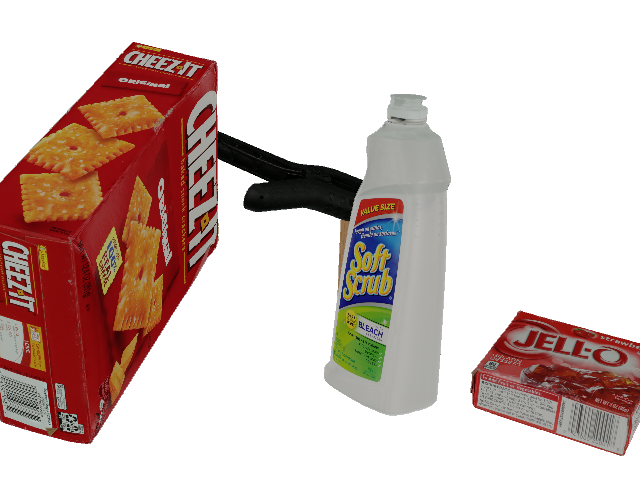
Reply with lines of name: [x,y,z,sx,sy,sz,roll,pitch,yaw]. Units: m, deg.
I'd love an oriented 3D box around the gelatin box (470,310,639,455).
gelatin box: [0.139,0.077,0.600,0.089,0.030,0.073,16,31,26]

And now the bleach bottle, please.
bleach bottle: [0.057,0.007,0.861,0.067,0.251,0.103,-9,19,-35]

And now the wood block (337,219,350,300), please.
wood block: [0.076,0.060,1.215,0.090,0.206,0.090,-10,28,-22]

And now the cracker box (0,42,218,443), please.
cracker box: [-0.131,-0.003,0.681,0.072,0.164,0.213,14,39,11]

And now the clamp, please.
clamp: [-0.010,-0.049,1.042,0.209,0.036,0.165,15,20,-22]
